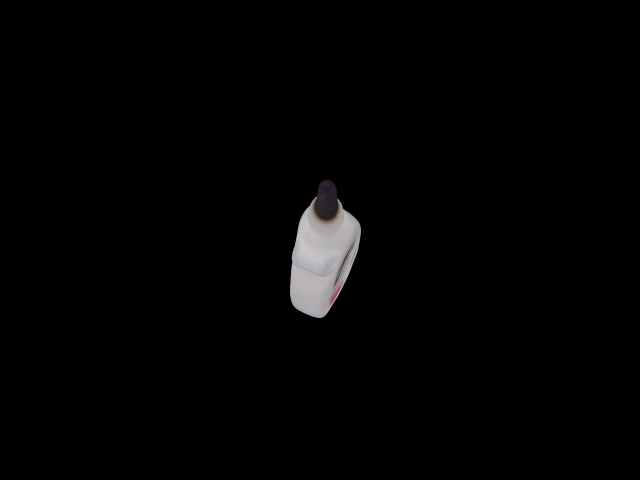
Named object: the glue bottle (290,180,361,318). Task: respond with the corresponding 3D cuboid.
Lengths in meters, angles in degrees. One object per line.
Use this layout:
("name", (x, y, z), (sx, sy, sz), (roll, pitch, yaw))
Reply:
("glue bottle", (0.004, 0.001, 0.400), (0.037, 0.173, 0.078), (21, 72, 8))
